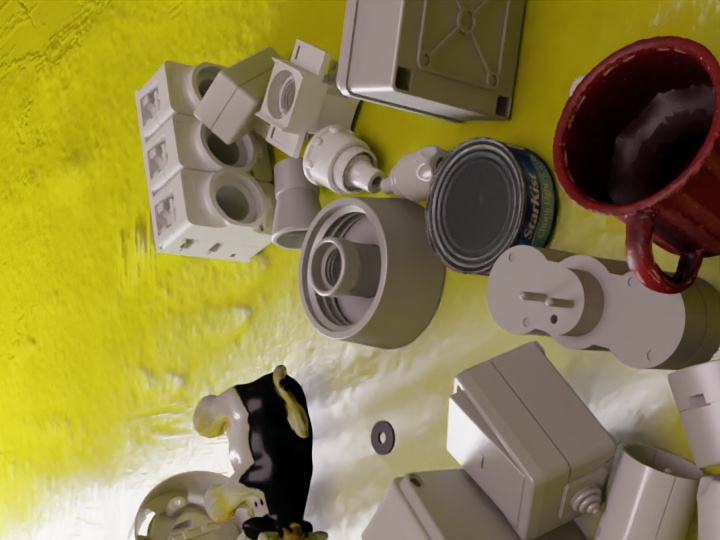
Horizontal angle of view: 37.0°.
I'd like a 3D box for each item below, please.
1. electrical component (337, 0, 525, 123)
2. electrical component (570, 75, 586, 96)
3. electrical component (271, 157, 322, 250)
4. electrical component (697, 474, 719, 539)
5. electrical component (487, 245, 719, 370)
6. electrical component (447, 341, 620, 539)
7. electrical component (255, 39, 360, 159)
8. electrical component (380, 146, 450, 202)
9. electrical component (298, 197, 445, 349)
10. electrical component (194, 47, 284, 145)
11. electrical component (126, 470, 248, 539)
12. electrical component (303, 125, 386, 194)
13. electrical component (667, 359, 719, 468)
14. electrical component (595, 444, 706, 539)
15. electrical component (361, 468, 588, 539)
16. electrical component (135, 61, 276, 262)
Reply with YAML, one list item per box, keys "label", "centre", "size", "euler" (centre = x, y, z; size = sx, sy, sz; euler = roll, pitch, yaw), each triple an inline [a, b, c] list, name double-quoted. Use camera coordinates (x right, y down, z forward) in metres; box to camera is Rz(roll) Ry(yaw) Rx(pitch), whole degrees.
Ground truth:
- label: "electrical component"
  centre: [0.047, -0.154, 0.673]
  size: [0.056, 0.109, 0.108]
  euler: [9, 92, 48]
- label: "electrical component"
  centre: [0.141, -0.091, 0.586]
  size: [0.043, 0.062, 0.043]
  euler: [-9, 78, 50]
- label: "electrical component"
  centre: [-0.048, -0.053, 0.830]
  size: [0.044, 0.044, 0.065]
  euler: [-27, 60, 46]
- label: "electrical component"
  centre: [0.185, 0.130, 0.516]
  size: [0.043, 0.043, 0.062]
  euler: [-6, 82, 50]
- label: "electrical component"
  centre: [0.120, 0.018, 0.587]
  size: [0.138, 0.074, 0.052]
  euler: [14, 96, 51]
- label: "electrical component"
  centre: [0.092, 0.098, 0.583]
  size: [0.096, 0.061, 0.061]
  euler: [55, 158, 39]
- label: "electrical component"
  centre: [-0.036, -0.126, 0.806]
  size: [0.042, 0.064, 0.081]
  euler: [37, 113, 49]
- label: "electrical component"
  centre: [0.037, -0.063, 0.731]
  size: [0.061, 0.035, 0.035]
  euler: [-13, 75, 51]
- label: "electrical component"
  centre: [0.000, 0.000, 0.747]
  size: [0.108, 0.060, 0.108]
  euler: [-9, 78, 50]
- label: "electrical component"
  centre: [-0.074, -0.127, 0.852]
  size: [0.076, 0.083, 0.047]
  euler: [41, 125, 2]
- label: "electrical component"
  centre: [-0.135, 0.215, 0.857]
  size: [0.064, 0.099, 0.099]
  euler: [-55, 46, 39]
- label: "electrical component"
  centre: [-0.008, -0.075, 0.781]
  size: [0.062, 0.048, 0.048]
  euler: [33, 111, 40]
- label: "electrical component"
  centre: [0.182, 0.068, 0.520]
  size: [0.055, 0.055, 0.047]
  euler: [-26, 70, 46]
- label: "electrical component"
  centre: [0.147, 0.137, 0.562]
  size: [0.043, 0.043, 0.081]
  euler: [27, 106, 49]
- label: "electrical component"
  centre: [0.074, 0.166, 0.596]
  size: [0.108, 0.109, 0.056]
  euler: [55, 128, 39]
- label: "electrical component"
  centre: [-0.124, -0.090, 0.888]
  size: [0.062, 0.089, 0.150]
  euler: [-33, 60, 43]
